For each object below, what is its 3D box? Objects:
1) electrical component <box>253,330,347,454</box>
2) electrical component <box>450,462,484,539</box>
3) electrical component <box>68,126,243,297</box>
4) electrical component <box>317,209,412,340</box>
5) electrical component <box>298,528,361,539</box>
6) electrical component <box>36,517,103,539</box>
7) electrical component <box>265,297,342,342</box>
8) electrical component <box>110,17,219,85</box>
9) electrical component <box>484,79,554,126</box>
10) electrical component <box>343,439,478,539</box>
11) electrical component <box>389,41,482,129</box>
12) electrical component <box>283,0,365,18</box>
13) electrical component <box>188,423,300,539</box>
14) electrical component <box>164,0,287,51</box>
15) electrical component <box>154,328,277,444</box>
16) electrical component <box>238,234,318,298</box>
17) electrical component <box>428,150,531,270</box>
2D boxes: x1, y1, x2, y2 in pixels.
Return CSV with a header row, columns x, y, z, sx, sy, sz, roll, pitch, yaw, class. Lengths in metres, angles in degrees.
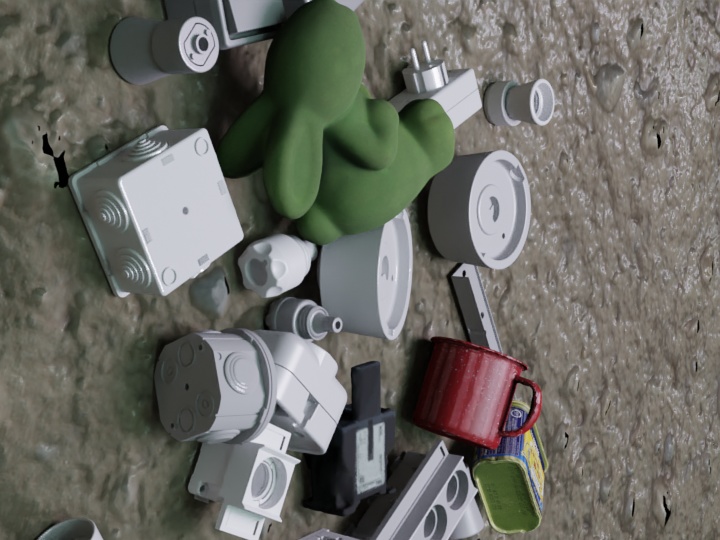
x,y,z,sx,sy,sz,roll,pitch,yaw,class
-0.053,0.088,0.806,0.095,0.054,0.059,54,49,-43,electrical component
0.090,0.214,1.013,0.044,0.044,0.065,-23,106,-48,electrical component
-0.130,-0.039,0.707,0.100,0.048,0.099,-41,123,-42,electrical component
0.000,0.000,0.857,0.108,0.060,0.108,3,90,-74,electrical component
-0.032,0.294,0.849,0.089,0.062,0.150,-10,101,-51,electrical component
-0.182,0.208,0.666,0.079,0.044,0.077,-43,125,-41,electrical component
-0.040,0.039,0.816,0.035,0.061,0.035,-6,98,-51,electrical component
-0.123,-0.143,0.692,0.044,0.065,0.044,-7,99,-51,electrical component
0.155,-0.163,1.050,0.045,0.055,0.045,-7,99,-50,electrical component
0.042,0.216,0.934,0.121,0.063,0.078,-50,129,-37,electrical component
0.059,-0.160,0.935,0.083,0.047,0.075,-41,123,-42,electrical component
-0.028,-0.190,0.823,0.065,0.047,0.076,-53,131,-35,electrical component
-0.085,0.147,0.768,0.042,0.064,0.081,36,65,-46,electrical component
-0.094,-0.199,0.728,0.062,0.061,0.096,-27,114,-47,electrical component
-0.099,0.079,0.733,0.051,0.080,0.080,5,89,-47,electrical component
-0.057,-0.007,0.806,0.062,0.043,0.043,-26,113,-49,electrical component
0.104,-0.056,0.991,0.108,0.060,0.108,-6,98,-51,electrical component
